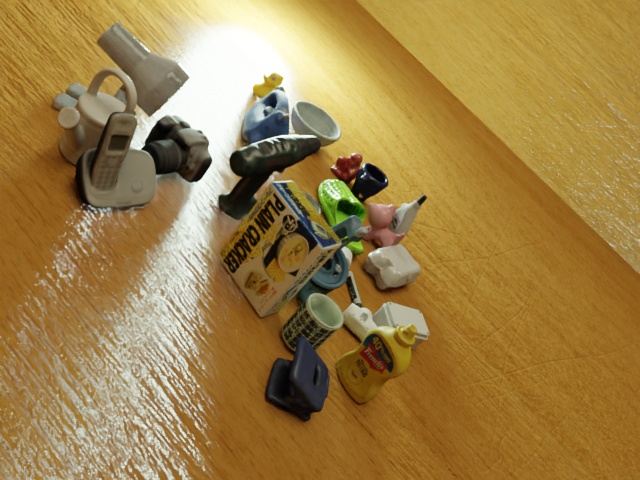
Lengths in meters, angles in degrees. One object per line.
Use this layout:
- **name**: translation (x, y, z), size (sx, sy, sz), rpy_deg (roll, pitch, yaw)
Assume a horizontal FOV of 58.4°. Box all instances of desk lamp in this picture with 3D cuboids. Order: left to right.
- **desk lamp**: translation (-0.388, -0.306, 1.137), size (0.204, 0.213, 0.118), rpy_deg (31, 34, -16)

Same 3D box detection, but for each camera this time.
- **camera**: translation (-0.310, -0.195, 1.193), size (0.143, 0.100, 0.137), rpy_deg (49, 33, 11)

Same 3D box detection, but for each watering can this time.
- **watering can**: translation (-0.398, -0.223, 1.045), size (0.101, 0.193, 0.173), rpy_deg (32, 33, -14)

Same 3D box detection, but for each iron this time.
- **iron**: translation (-0.126, -0.338, 1.518), size (0.119, 0.141, 0.258), rpy_deg (23, 37, -27)

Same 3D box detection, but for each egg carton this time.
- **egg carton**: translation (0.182, 0.068, 1.426), size (0.151, 0.069, 0.107), rpy_deg (-11, 58, -51)

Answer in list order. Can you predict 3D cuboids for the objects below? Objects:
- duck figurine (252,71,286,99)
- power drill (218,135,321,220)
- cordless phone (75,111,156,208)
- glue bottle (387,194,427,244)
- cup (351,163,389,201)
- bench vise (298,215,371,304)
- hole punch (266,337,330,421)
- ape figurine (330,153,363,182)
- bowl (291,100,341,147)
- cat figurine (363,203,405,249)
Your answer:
- **duck figurine**: translation (-0.138, -0.460, 1.703), size (0.105, 0.086, 0.077), rpy_deg (10, 44, -40)
- **power drill**: translation (-0.120, -0.142, 1.228), size (0.075, 0.208, 0.230), rpy_deg (51, 33, 15)
- **cordless phone**: translation (-0.343, -0.146, 1.020), size (0.148, 0.184, 0.094), rpy_deg (-13, 60, -52)
- **glue bottle**: translation (0.226, -0.061, 1.529), size (0.037, 0.173, 0.078), rpy_deg (11, 43, -39)
- **cup**: translation (0.125, -0.152, 1.606), size (0.091, 0.094, 0.118), rpy_deg (49, 33, 13)
- **bench vise**: translation (0.003, 0.004, 1.172), size (0.122, 0.219, 0.207), rpy_deg (-1, 51, -47)
- **hole punch**: translation (-0.024, 0.237, 0.987), size (0.101, 0.091, 0.108), rpy_deg (32, 33, -14)
- **ape figurine**: translation (0.087, -0.213, 1.640), size (0.076, 0.092, 0.077), rpy_deg (22, 37, -28)
- **bowl**: translation (-0.024, -0.326, 1.675), size (0.168, 0.074, 0.167), rpy_deg (28, 35, -21)
- **cat figurine**: translation (0.165, -0.038, 1.490), size (0.128, 0.117, 0.067), rpy_deg (46, 32, 7)
